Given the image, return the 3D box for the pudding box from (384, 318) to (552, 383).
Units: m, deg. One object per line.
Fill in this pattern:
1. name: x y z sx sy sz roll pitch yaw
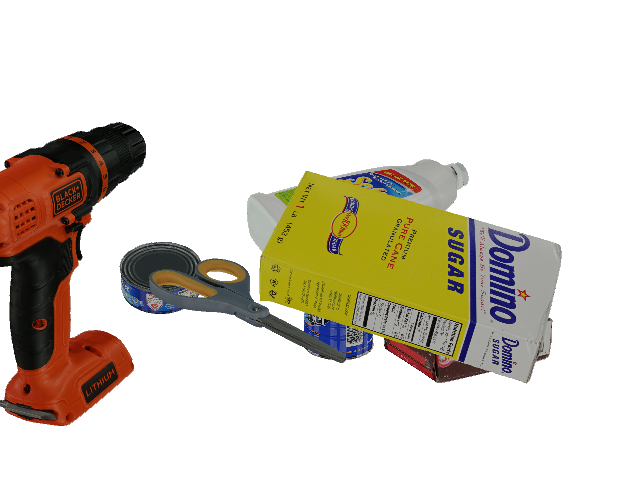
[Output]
1. pudding box: 0.121 0.078 0.888 0.113 0.039 0.090 -7 17 -24

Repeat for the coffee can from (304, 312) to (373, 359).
1. coffee can: 0.026 0.085 1.518 0.103 0.140 0.103 0 21 0

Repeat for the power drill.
1. power drill: -0.177 0.020 0.756 0.057 0.188 0.184 8 24 24

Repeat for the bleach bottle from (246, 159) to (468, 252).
1. bleach bottle: 0.051 -0.042 1.189 0.250 0.068 0.103 -20 43 -24

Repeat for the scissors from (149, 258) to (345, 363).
1. scissors: -0.051 0.053 0.903 0.202 0.016 0.096 16 26 22

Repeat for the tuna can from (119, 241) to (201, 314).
1. tuna can: -0.169 0.039 1.134 0.086 0.034 0.086 3 36 -2

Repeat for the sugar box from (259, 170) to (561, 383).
1. sugar box: 0.058 0.019 0.673 0.176 0.048 0.093 14 44 10
